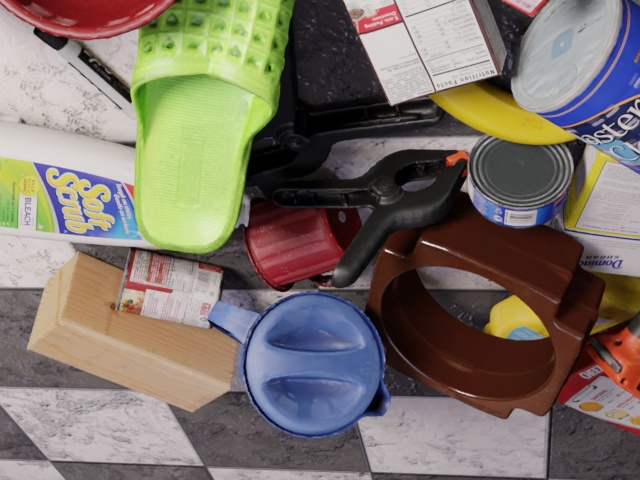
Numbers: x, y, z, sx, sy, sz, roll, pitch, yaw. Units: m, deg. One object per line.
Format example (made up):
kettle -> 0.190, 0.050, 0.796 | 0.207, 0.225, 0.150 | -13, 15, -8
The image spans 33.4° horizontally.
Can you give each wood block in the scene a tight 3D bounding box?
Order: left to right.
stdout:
wood block -> -0.201, 0.104, 1.178 | 0.205, 0.090, 0.090 | 27, 140, -26

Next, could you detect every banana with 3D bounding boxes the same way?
banana -> 0.139, -0.116, 0.845 | 0.197, 0.037, 0.070 | 17, 123, -17

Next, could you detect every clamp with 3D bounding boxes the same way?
clamp -> -0.008, -0.096, 0.896 | 0.164, 0.036, 0.210 | 21, 146, -21
clamp -> 0.046, -0.038, 0.917 | 0.171, 0.120, 0.039 | -31, 152, -22

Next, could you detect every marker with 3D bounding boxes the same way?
marker -> -0.190, -0.141, 0.878 | 0.020, 0.020, 0.121 | -16, 139, 30

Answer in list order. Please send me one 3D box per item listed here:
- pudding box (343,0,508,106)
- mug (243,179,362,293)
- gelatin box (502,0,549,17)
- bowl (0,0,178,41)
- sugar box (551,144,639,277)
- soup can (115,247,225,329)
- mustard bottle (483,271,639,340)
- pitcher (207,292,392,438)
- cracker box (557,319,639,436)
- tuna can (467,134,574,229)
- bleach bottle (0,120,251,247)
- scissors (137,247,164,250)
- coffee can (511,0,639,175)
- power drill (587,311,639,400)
pudding box -> 0.072, -0.159, 0.760 | 0.090, 0.039, 0.113 | -13, 123, 26
mug -> -0.007, 0.001, 0.989 | 0.082, 0.093, 0.117 | -18, 126, 26
gelatin box -> 0.112, -0.195, 0.694 | 0.089, 0.073, 0.030 | 22, 139, -20
bowl -> -0.146, -0.210, 0.692 | 0.162, 0.162, 0.055 | 5, -172, 3
sugar box -> 0.264, -0.033, 0.932 | 0.093, 0.048, 0.176 | 7, 150, 0
soup can -> -0.155, 0.050, 1.111 | 0.102, 0.068, 0.069 | 12, 146, -9
mustard bottle -> 0.232, 0.079, 1.087 | 0.096, 0.058, 0.192 | 14, 148, -33
pitcher -> -0.030, 0.120, 1.082 | 0.145, 0.149, 0.243 | -16, 176, -10
cracker box -> 0.369, 0.143, 1.148 | 0.213, 0.072, 0.164 | 24, 142, -22
tuna can -> 0.165, -0.052, 0.885 | 0.086, 0.086, 0.034 | 2, 148, 7
bleach bottle -> -0.184, -0.045, 0.908 | 0.250, 0.068, 0.103 | 6, 118, -7
scissors -> -0.234, -0.025, 1.061 | 0.201, 0.016, 0.096 | 8, 144, -1
coffee can -> 0.224, -0.111, 0.773 | 0.140, 0.102, 0.103 | 25, 142, -25
power drill -> 0.353, 0.071, 0.990 | 0.184, 0.057, 0.188 | 30, 105, -35
